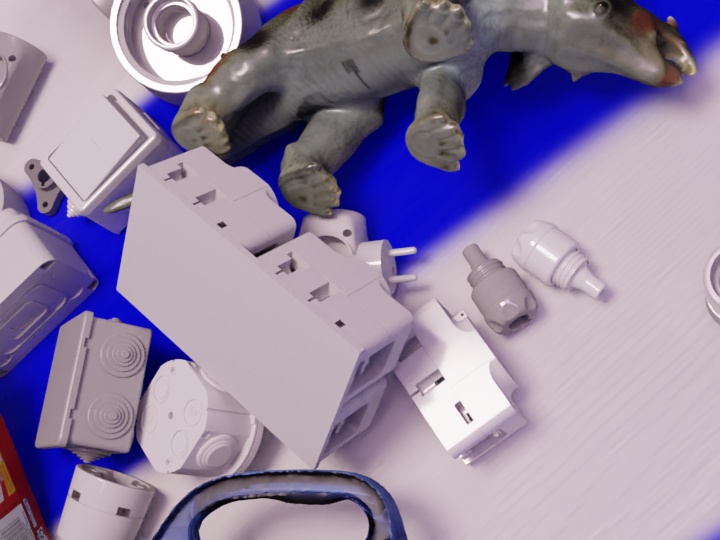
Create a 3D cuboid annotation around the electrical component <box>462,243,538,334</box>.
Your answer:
[{"bbox_3d":[0.086,0.009,0.691,0.035,0.035,0.061,-34,63,6],"label":"electrical component"}]

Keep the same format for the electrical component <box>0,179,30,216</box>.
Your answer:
[{"bbox_3d":[-0.307,-0.030,0.836,0.099,0.064,0.099,-6,60,10],"label":"electrical component"}]

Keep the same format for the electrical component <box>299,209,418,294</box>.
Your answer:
[{"bbox_3d":[0.000,0.000,0.718,0.079,0.044,0.077,-7,72,17],"label":"electrical component"}]

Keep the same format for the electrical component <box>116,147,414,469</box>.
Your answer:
[{"bbox_3d":[-0.062,0.018,0.671,0.186,0.060,0.105,39,133,21],"label":"electrical component"}]

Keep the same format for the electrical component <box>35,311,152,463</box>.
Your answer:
[{"bbox_3d":[-0.181,0.080,0.731,0.048,0.100,0.099,15,74,-23],"label":"electrical component"}]

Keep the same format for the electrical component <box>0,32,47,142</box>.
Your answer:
[{"bbox_3d":[-0.304,-0.152,0.870,0.079,0.044,0.077,20,81,23],"label":"electrical component"}]

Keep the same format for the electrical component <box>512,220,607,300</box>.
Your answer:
[{"bbox_3d":[0.128,-0.003,0.680,0.061,0.035,0.035,38,89,22],"label":"electrical component"}]

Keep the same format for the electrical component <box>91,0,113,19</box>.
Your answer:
[{"bbox_3d":[-0.186,-0.222,0.846,0.047,0.055,0.055,-41,65,8],"label":"electrical component"}]

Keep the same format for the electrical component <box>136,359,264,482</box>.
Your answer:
[{"bbox_3d":[-0.105,0.099,0.710,0.080,0.051,0.080,-14,68,40],"label":"electrical component"}]

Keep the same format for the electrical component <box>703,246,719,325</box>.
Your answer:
[{"bbox_3d":[0.225,0.011,0.631,0.045,0.055,0.045,-6,72,18],"label":"electrical component"}]

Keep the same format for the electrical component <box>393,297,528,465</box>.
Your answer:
[{"bbox_3d":[0.061,0.067,0.673,0.056,0.050,0.089,-37,66,5],"label":"electrical component"}]

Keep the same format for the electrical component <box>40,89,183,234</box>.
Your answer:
[{"bbox_3d":[-0.188,-0.077,0.797,0.096,0.061,0.061,-45,65,2],"label":"electrical component"}]

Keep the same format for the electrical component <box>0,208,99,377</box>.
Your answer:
[{"bbox_3d":[-0.260,0.018,0.785,0.113,0.078,0.057,-43,68,2],"label":"electrical component"}]

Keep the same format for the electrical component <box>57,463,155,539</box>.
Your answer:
[{"bbox_3d":[-0.172,0.162,0.724,0.055,0.055,0.047,17,84,23],"label":"electrical component"}]

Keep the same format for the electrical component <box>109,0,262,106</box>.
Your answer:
[{"bbox_3d":[-0.131,-0.177,0.789,0.108,0.060,0.108,0,92,7],"label":"electrical component"}]
